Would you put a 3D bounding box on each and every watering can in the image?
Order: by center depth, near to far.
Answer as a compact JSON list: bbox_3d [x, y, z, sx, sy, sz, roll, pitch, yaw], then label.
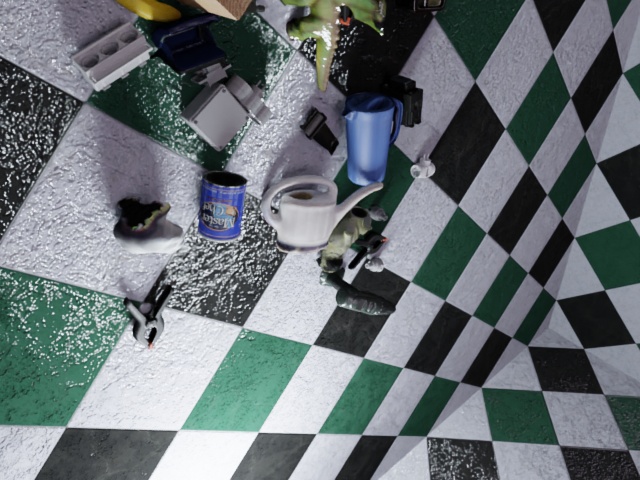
[{"bbox_3d":[0.004,-0.071,1.413,0.348,0.106,0.220,-2,118,-21],"label":"watering can"}]

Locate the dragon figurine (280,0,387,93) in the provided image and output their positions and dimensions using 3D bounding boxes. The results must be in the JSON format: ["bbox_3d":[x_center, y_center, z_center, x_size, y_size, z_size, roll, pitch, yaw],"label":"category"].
[{"bbox_3d":[0.040,-0.490,1.117,0.124,0.245,0.401,-42,136,-23],"label":"dragon figurine"}]

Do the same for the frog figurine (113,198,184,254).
[{"bbox_3d":[-0.363,-0.006,1.115,0.137,0.126,0.155,-10,139,-1],"label":"frog figurine"}]
